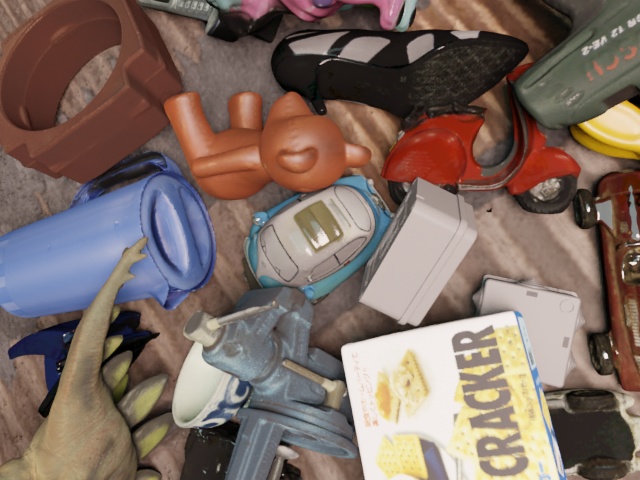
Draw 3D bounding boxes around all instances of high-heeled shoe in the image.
[{"bbox_3d":[0.074,-0.194,0.566,0.249,0.086,0.145,-14,49,-3],"label":"high-heeled shoe"}]

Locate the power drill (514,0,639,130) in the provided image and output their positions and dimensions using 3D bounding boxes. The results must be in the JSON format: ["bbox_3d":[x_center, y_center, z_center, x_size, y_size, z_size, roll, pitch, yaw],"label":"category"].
[{"bbox_3d":[0.226,-0.211,0.401,0.232,0.086,0.207,-42,72,32],"label":"power drill"}]

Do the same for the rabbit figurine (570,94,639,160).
[{"bbox_3d":[0.296,-0.122,0.448,0.162,0.122,0.173,-12,81,22],"label":"rabbit figurine"}]

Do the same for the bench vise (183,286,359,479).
[{"bbox_3d":[-0.046,0.169,0.480,0.129,0.223,0.240,-3,56,37],"label":"bench vise"}]

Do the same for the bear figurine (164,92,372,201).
[{"bbox_3d":[-0.055,-0.103,0.530,0.196,0.120,0.131,-9,94,51],"label":"bear figurine"}]

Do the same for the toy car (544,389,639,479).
[{"bbox_3d":[0.194,0.182,0.503,0.202,0.056,0.073,-8,79,16],"label":"toy car"}]

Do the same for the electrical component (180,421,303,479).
[{"bbox_3d":[-0.087,0.264,0.585,0.134,0.058,0.114,14,94,18],"label":"electrical component"}]

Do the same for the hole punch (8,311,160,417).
[{"bbox_3d":[-0.272,0.122,0.614,0.116,0.142,0.092,-46,72,22],"label":"hole punch"}]

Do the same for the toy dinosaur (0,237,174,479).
[{"bbox_3d":[-0.240,0.220,0.544,0.105,0.198,0.470,25,119,13],"label":"toy dinosaur"}]

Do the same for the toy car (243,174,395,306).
[{"bbox_3d":[-0.001,-0.002,0.535,0.162,0.103,0.109,-31,83,2],"label":"toy car"}]

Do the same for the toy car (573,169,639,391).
[{"bbox_3d":[0.286,0.035,0.483,0.089,0.053,0.202,-4,85,14],"label":"toy car"}]

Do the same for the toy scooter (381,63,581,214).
[{"bbox_3d":[0.149,-0.095,0.508,0.184,0.075,0.135,3,106,16],"label":"toy scooter"}]

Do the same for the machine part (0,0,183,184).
[{"bbox_3d":[-0.273,-0.182,0.624,0.201,0.087,0.201,-34,63,9],"label":"machine part"}]

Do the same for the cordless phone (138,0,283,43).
[{"bbox_3d":[-0.124,-0.309,0.614,0.184,0.088,0.146,24,95,28],"label":"cordless phone"}]

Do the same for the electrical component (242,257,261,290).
[{"bbox_3d":[-0.057,0.032,0.604,0.063,0.021,0.094,-18,83,16],"label":"electrical component"}]

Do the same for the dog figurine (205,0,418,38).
[{"bbox_3d":[-0.014,-0.266,0.471,0.219,0.108,0.191,18,119,8],"label":"dog figurine"}]
